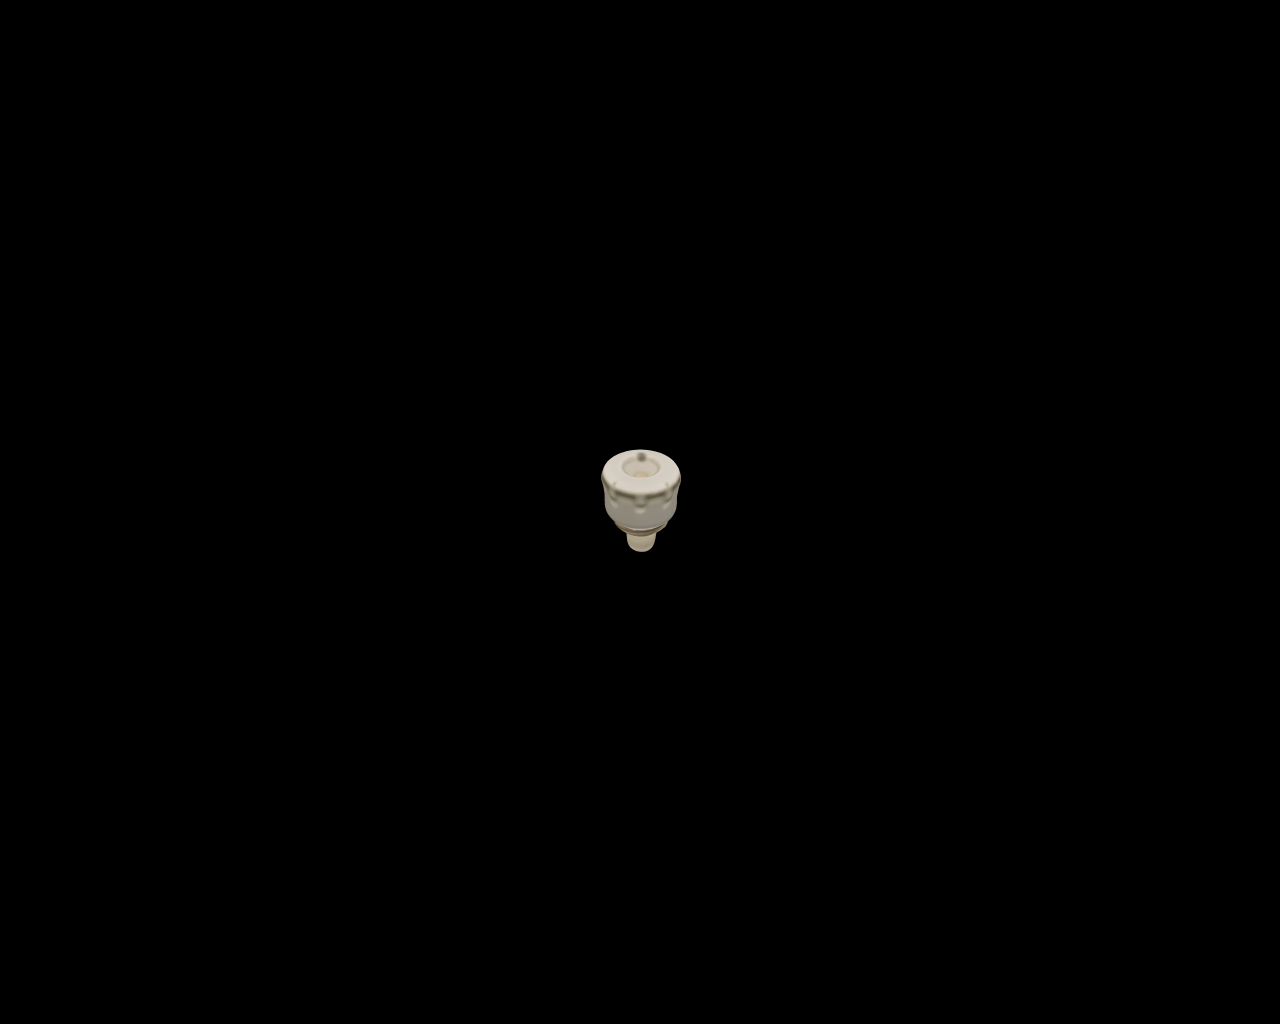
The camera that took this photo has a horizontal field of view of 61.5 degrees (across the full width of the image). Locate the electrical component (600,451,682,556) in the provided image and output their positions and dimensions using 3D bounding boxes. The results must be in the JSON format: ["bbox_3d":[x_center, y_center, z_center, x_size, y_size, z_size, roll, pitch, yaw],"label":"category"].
[{"bbox_3d":[0.001,-0.003,0.650,0.048,0.062,0.048,0,36,0],"label":"electrical component"}]
